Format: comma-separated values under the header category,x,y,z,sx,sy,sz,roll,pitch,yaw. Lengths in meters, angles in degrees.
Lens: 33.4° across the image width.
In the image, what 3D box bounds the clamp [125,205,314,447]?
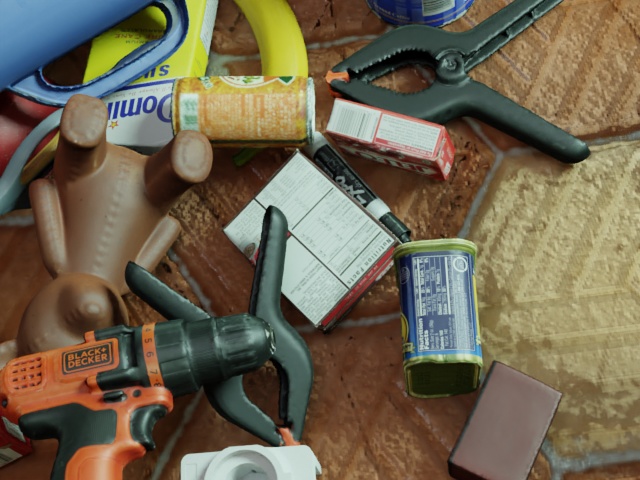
category,x,y,z,sx,sy,sz,roll,pitch,yaw
clamp,-0.063,0.070,0.746,0.120,0.039,0.171,-14,87,-8

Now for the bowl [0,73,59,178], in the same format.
category,x,y,z,sx,sy,sz,roll,pitch,yaw
bowl,-0.284,-0.104,0.866,0.162,0.055,0.162,0,55,-1

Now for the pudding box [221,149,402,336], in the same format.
category,x,y,z,sx,sy,sz,roll,pitch,yaw
pudding box,-0.005,0.001,0.798,0.090,0.039,0.113,-46,71,0

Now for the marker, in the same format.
category,x,y,z,sx,sy,sz,roll,pitch,yaw
marker,0.029,-0.038,0.829,0.020,0.020,0.121,-38,67,-9

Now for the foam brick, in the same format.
category,x,y,z,sx,sy,sz,roll,pitch,yaw
foam brick,0.125,0.132,0.721,0.051,0.053,0.078,22,72,17

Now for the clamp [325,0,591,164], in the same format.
category,x,y,z,sx,sy,sz,roll,pitch,yaw
clamp,0.111,-0.123,0.844,0.210,0.036,0.164,-9,66,7

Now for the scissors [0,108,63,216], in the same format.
category,x,y,z,sx,sy,sz,roll,pitch,yaw
scissors,-0.247,-0.015,0.809,0.016,0.096,0.201,36,79,12

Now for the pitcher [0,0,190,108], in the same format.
category,x,y,z,sx,sy,sz,roll,pitch,yaw
pitcher,-0.226,-0.178,0.807,0.242,0.145,0.149,-38,60,-16

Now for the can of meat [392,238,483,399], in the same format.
category,x,y,z,sx,sy,sz,roll,pitch,yaw
can of meat,0.082,0.057,0.734,0.057,0.102,0.084,-4,68,5

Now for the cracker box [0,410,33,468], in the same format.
category,x,y,z,sx,sy,sz,roll,pitch,yaw
cracker box,-0.330,0.095,0.794,0.164,0.072,0.214,-26,65,-4

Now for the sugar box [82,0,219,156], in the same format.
category,x,y,z,sx,sy,sz,roll,pitch,yaw
sugar box,-0.144,-0.148,0.889,0.093,0.048,0.176,3,66,10

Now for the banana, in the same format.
category,x,y,z,sx,sy,sz,roll,pitch,yaw
banana,-0.046,-0.157,0.882,0.069,0.037,0.198,-7,65,4

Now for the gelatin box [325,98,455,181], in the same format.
category,x,y,z,sx,sy,sz,roll,pitch,yaw
gelatin box,0.055,-0.074,0.810,0.089,0.073,0.030,17,86,14

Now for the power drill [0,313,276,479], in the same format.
category,x,y,z,sx,sy,sz,roll,pitch,yaw
power drill,-0.108,0.136,0.659,0.184,0.057,0.187,-13,51,2

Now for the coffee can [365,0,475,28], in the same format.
category,x,y,z,sx,sy,sz,roll,pitch,yaw
coffee can,0.078,-0.249,0.848,0.103,0.140,0.103,-3,66,7
